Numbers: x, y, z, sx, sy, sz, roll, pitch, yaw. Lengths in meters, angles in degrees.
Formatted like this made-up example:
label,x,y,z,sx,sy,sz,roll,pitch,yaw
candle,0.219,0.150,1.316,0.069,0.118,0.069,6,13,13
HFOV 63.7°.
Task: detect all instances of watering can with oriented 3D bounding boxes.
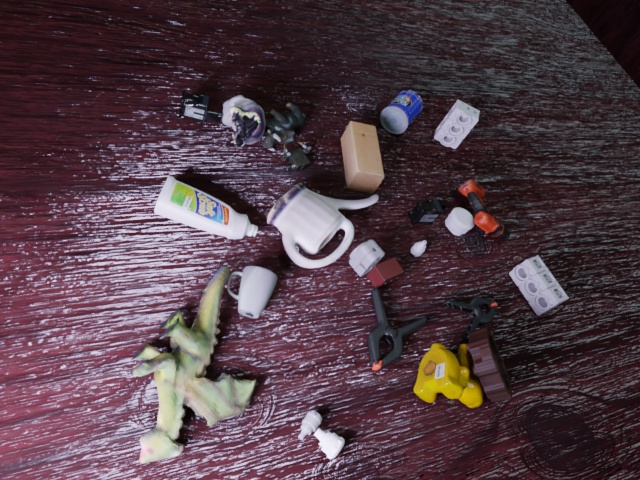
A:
label,x,y,z,sx,sy,sz,roll,pitch,yaw
watering can,0.004,-0.070,1.384,0.225,0.102,0.354,38,51,5

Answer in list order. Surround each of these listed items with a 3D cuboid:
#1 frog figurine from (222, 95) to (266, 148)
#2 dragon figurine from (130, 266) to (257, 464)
label,x,y,z,sx,sy,sz,roll,pitch,yaw
frog figurine,-0.221,-0.352,1.489,0.123,0.135,0.162,-27,30,1
dragon figurine,-0.237,0.260,1.064,0.242,0.120,0.418,46,52,-8
